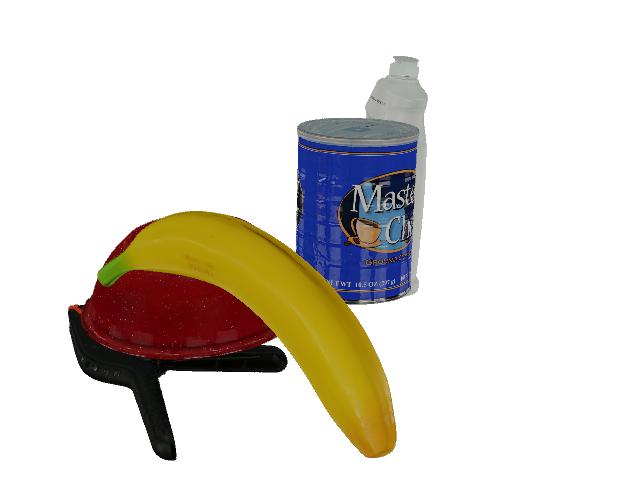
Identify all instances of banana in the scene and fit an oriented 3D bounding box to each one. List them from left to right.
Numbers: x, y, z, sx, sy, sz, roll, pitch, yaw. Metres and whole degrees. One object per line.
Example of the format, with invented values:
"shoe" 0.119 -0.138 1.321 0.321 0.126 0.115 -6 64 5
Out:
"banana" -0.030 0.033 0.549 0.198 0.070 0.037 29 16 29

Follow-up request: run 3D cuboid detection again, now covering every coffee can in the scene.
"coffee can" 0.030 -0.028 0.913 0.103 0.140 0.103 1 16 -1

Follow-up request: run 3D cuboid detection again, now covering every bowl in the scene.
"bowl" -0.088 0.022 0.746 0.162 0.055 0.162 -2 22 0

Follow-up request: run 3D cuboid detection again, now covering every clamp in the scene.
"clamp" -0.147 0.107 0.982 0.210 0.036 0.164 29 40 33

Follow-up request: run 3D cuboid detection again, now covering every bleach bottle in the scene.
"bleach bottle" 0.078 -0.071 1.157 0.068 0.251 0.103 -4 23 -29
